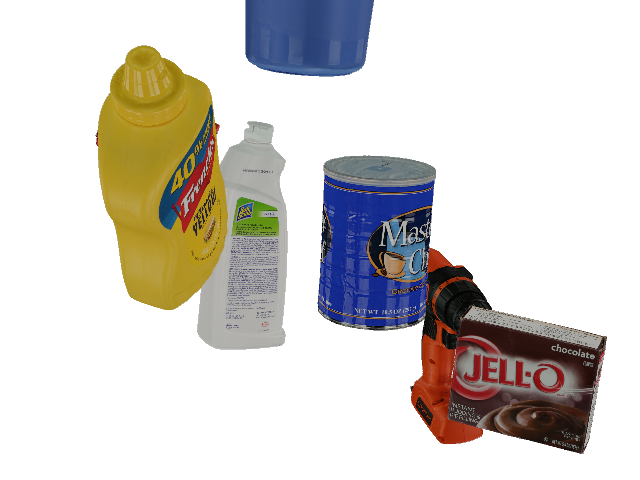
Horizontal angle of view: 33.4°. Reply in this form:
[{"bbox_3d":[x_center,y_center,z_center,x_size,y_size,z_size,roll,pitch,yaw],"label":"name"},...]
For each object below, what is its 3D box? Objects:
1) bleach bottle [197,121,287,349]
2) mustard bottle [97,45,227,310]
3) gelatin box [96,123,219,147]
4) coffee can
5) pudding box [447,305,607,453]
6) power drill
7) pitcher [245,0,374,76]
[{"bbox_3d":[-0.076,-0.006,1.189,0.102,0.251,0.068,-1,18,-31],"label":"bleach bottle"},{"bbox_3d":[-0.094,-0.044,0.636,0.058,0.096,0.192,18,-31,11],"label":"mustard bottle"},{"bbox_3d":[-0.146,-0.096,0.962,0.089,0.073,0.030,28,-45,-1],"label":"gelatin box"},{"bbox_3d":[0.051,0.000,0.988,0.103,0.140,0.103,2,16,-1],"label":"coffee can"},{"bbox_3d":[0.161,0.108,0.840,0.114,0.090,0.039,11,21,18],"label":"pudding box"},{"bbox_3d":[0.141,0.119,1.140,0.057,0.188,0.184,-7,24,-12],"label":"power drill"},{"bbox_3d":[0.001,-0.266,0.910,0.145,0.243,0.149,6,17,7],"label":"pitcher"}]
